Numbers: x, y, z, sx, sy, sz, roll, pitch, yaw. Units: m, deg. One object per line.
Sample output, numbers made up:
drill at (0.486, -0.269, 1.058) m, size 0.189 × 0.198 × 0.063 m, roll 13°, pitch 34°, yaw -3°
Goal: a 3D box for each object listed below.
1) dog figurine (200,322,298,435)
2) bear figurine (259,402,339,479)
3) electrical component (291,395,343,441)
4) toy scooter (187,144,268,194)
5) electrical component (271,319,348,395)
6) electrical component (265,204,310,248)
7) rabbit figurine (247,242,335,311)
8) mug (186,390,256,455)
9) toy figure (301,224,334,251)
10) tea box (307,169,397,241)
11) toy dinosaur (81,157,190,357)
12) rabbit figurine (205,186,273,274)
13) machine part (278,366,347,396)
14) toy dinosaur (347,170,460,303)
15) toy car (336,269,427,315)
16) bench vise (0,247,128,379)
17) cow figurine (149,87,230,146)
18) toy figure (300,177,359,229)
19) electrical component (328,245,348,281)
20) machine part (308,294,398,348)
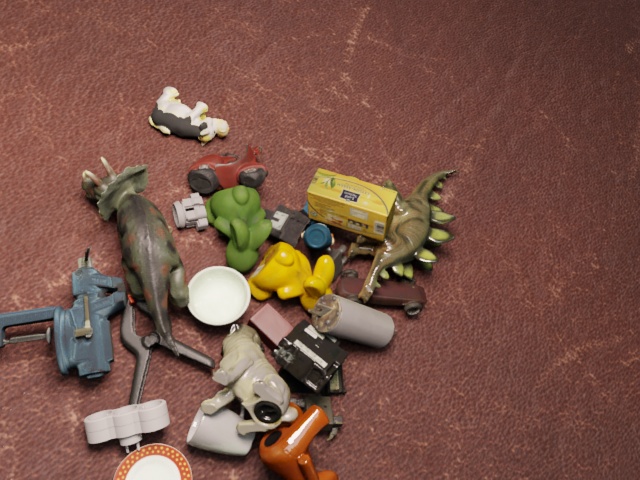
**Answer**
dog figurine at (-0.110, 0.238, 0.972) m, size 0.172 × 0.121 × 0.191 m, roll 33°, pitch 25°, yaw -5°
bear figurine at (-0.012, 0.396, 0.930) m, size 0.195 × 0.120 × 0.132 m, roll 52°, pitch 56°, yaw -12°
electrical component at (-0.009, 0.339, 1.022) m, size 0.102 × 0.045 × 0.078 m, roll 3°, pitch 37°, yaw -18°
toy scooter at (-0.190, -0.160, 1.164) m, size 0.184 × 0.075 × 0.135 m, roll 0°, pitch 42°, yaw 17°
electrical component at (-0.014, 0.212, 1.005) m, size 0.115 × 0.058 × 0.134 m, roll 39°, pitch 20°, yaw 11°
electrical component at (-0.082, -0.033, 1.146) m, size 0.047 × 0.119 × 0.075 m, roll 34°, pitch 79°, yaw -34°
rabbit figurine at (-0.035, 0.081, 1.087) m, size 0.173 × 0.162 × 0.122 m, roll 44°, pitch 48°, yaw -13°
mug at (-0.169, 0.332, 0.964) m, size 0.107 × 0.081 × 0.109 m, roll 31°, pitch 52°, yaw -12°
toy figure at (-0.001, -0.002, 1.118) m, size 0.064 × 0.154 × 0.058 m, roll 42°, pitch 90°, yaw 3°
tea box at (0.063, -0.070, 1.086) m, size 0.170 × 0.098 × 0.068 m, roll 20°, pitch 59°, yaw 12°
toy dinosaur at (-0.320, 0.002, 0.977) m, size 0.131 × 0.192 × 0.405 m, roll -26°, pitch 52°, yaw -16°
rabbit figurine at (-0.153, -0.017, 1.098) m, size 0.121 × 0.159 × 0.170 m, roll -4°, pitch 82°, yaw -28°
machine part at (-0.017, 0.270, 1.055) m, size 0.139 × 0.039 × 0.084 m, roll 0°, pitch 74°, yaw -18°
toy dinosaur at (0.201, -0.038, 1.219) m, size 0.198 × 0.105 × 0.471 m, roll 31°, pitch 57°, yaw -1°
toy car at (0.132, 0.116, 1.158) m, size 0.202 × 0.053 × 0.089 m, roll 6°, pitch 44°, yaw -15°
bench vise at (-0.459, 0.138, 0.932) m, size 0.241 × 0.129 × 0.223 m, roll -7°, pitch 83°, yaw -19°
cow figurine at (-0.292, -0.261, 1.202) m, size 0.167 × 0.068 × 0.098 m, roll 27°, pitch 67°, yaw 1°
toy figure at (0.028, -0.083, 1.206) m, size 0.180 × 0.082 × 0.089 m, roll -28°, pitch 75°, yaw -22°
electrical component at (0.029, 0.055, 1.152) m, size 0.021 × 0.063 × 0.094 m, roll 20°, pitch 50°, yaw 27°
machine part at (0.068, 0.163, 1.063) m, size 0.243 × 0.079 × 0.079 m, roll 24°, pitch 56°, yaw -42°
